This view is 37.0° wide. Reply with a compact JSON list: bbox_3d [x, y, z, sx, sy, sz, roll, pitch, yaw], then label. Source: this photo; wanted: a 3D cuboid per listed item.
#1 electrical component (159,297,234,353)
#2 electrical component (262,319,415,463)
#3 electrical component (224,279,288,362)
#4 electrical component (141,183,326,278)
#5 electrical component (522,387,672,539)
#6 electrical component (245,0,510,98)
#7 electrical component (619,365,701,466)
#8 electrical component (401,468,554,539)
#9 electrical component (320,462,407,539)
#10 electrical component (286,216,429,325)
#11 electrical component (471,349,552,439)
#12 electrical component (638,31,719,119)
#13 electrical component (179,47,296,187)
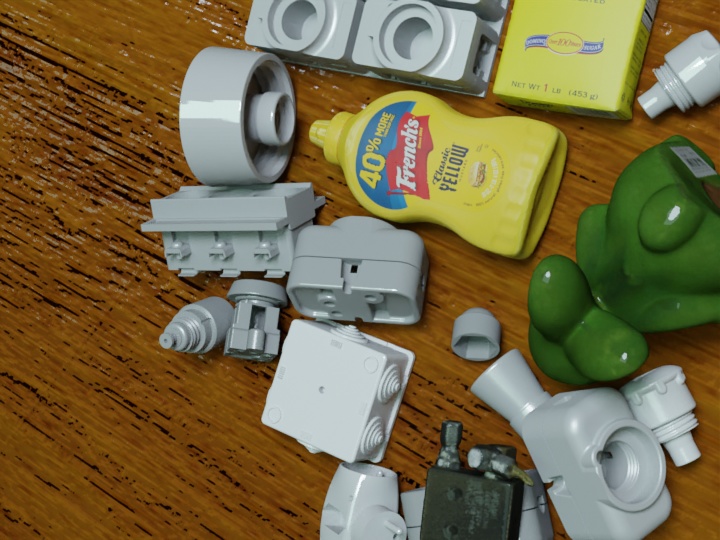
[{"bbox_3d":[-0.130,0.047,0.850,0.040,0.078,0.040,6,103,26],"label":"electrical component"},{"bbox_3d":[-0.018,0.089,0.804,0.100,0.048,0.099,20,95,26],"label":"electrical component"},{"bbox_3d":[-0.082,0.039,0.836,0.048,0.066,0.055,9,75,-11],"label":"electrical component"},{"bbox_3d":[-0.097,-0.031,0.843,0.121,0.079,0.063,1,108,26],"label":"electrical component"},{"bbox_3d":[0.155,0.126,0.691,0.059,0.054,0.095,-22,94,60],"label":"electrical component"},{"bbox_3d":[0.012,-0.202,0.806,0.186,0.060,0.105,15,93,26],"label":"electrical component"},{"bbox_3d":[0.199,0.096,0.700,0.048,0.048,0.062,-30,80,21],"label":"electrical component"},{"bbox_3d":[0.082,0.175,0.745,0.095,0.054,0.059,-15,79,24],"label":"electrical component"},{"bbox_3d":[0.008,0.186,0.775,0.079,0.043,0.077,12,92,61],"label":"electrical component"},{"bbox_3d":[0.000,0.000,0.786,0.095,0.053,0.059,4,62,14],"label":"electrical component"},{"bbox_3d":[0.114,0.093,0.744,0.044,0.044,0.065,-46,73,16],"label":"electrical component"},{"bbox_3d":[0.214,-0.125,0.710,0.062,0.043,0.043,-36,71,21],"label":"electrical component"},{"bbox_3d":[-0.085,-0.116,0.824,0.060,0.108,0.108,4,88,20],"label":"electrical component"}]
